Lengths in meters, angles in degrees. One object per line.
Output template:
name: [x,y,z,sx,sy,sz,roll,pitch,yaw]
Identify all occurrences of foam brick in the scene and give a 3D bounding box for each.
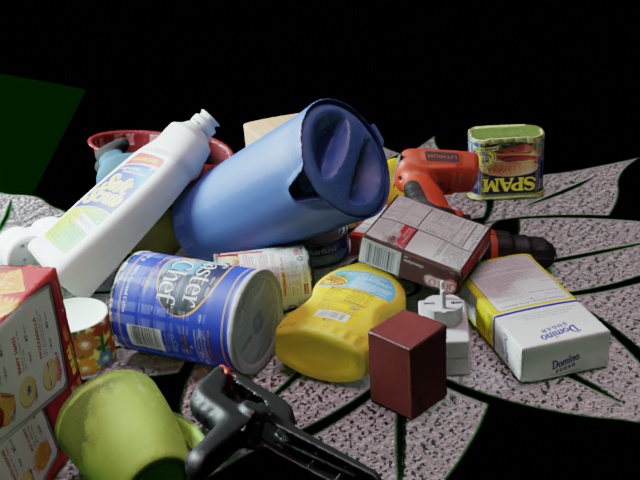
foam brick: [0.079,0.112,0.963,0.051,0.078,0.052,22,36,40]

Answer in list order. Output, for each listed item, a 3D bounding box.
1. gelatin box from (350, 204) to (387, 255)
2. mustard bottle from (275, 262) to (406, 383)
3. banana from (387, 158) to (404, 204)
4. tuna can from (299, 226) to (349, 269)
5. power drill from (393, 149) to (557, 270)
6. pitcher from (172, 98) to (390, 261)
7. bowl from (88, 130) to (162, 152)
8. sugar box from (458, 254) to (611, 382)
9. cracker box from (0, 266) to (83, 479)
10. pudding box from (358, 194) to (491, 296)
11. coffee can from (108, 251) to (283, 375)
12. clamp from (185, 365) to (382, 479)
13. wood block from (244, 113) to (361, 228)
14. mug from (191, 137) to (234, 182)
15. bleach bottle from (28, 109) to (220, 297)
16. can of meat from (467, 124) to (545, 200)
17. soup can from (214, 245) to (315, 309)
gelatin box: [0.088,-0.008,1.269,0.073,0.030,0.089,11,31,29]
mustard bottle: [0.034,0.070,1.078,0.096,0.058,0.191,10,28,20]
banana: [0.100,-0.065,1.387,0.069,0.037,0.198,9,24,-15]
tuna can: [-0.008,0.002,1.259,0.086,0.034,0.086,-3,25,1]
power drill: [0.164,-0.030,1.226,0.184,0.057,0.187,3,38,-10]
pitcher: [-0.045,-0.054,1.180,0.149,0.145,0.243,21,-32,-39]
bowl: [-0.241,-0.109,1.482,0.162,0.055,0.162,5,18,-2]
sugar box: [0.205,0.074,1.063,0.093,0.048,0.176,-10,29,-11]
cracker box: [-0.271,0.139,0.854,0.072,0.164,0.213,1,25,16]
pudding box: [0.109,0.004,1.104,0.114,0.039,0.089,22,40,19]
coffee can: [-0.121,0.070,1.050,0.140,0.103,0.102,8,28,24]
clamp: [-0.046,0.161,0.900,0.164,0.036,0.210,15,10,-18]
wood block: [-0.023,-0.089,1.387,0.090,0.091,0.206,-12,26,-18]
mug: [-0.153,-0.079,1.382,0.117,0.082,0.093,17,28,2]
bleach bottle: [-0.213,-0.051,1.212,0.251,0.068,0.103,-48,40,-6]
can of meat: [0.241,-0.102,1.384,0.102,0.084,0.057,-3,25,2]
soup can: [-0.060,0.043,1.139,0.102,0.068,0.068,-7,25,-7]
